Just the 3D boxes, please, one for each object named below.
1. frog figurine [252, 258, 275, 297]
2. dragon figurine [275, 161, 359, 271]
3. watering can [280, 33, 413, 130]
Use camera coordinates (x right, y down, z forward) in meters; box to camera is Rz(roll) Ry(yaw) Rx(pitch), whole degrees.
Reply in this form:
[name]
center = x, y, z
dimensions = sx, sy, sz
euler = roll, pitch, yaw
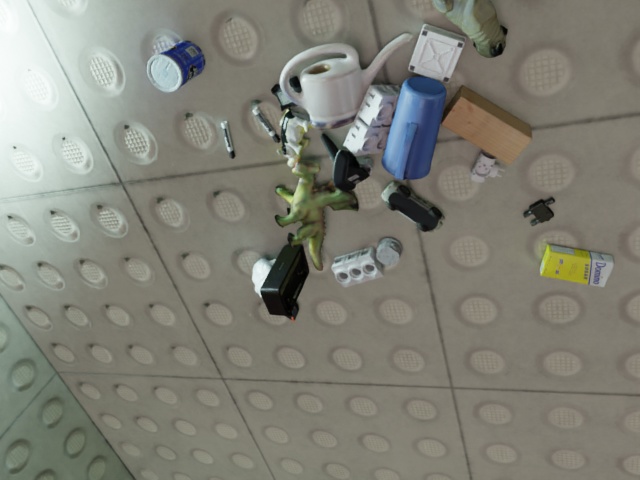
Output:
[frog figurine]
center = -0.189, 0.143, 1.773
dimensions = 0.123, 0.163, 0.134
euler = 28, 129, 0
[dragon figurine]
center = 0.005, -0.081, 1.600
dimensions = 0.241, 0.125, 0.403
euler = -19, 125, 20
[watering can]
center = 0.074, -0.405, 1.330
dimensions = 0.347, 0.106, 0.219
euler = -12, 133, 3
